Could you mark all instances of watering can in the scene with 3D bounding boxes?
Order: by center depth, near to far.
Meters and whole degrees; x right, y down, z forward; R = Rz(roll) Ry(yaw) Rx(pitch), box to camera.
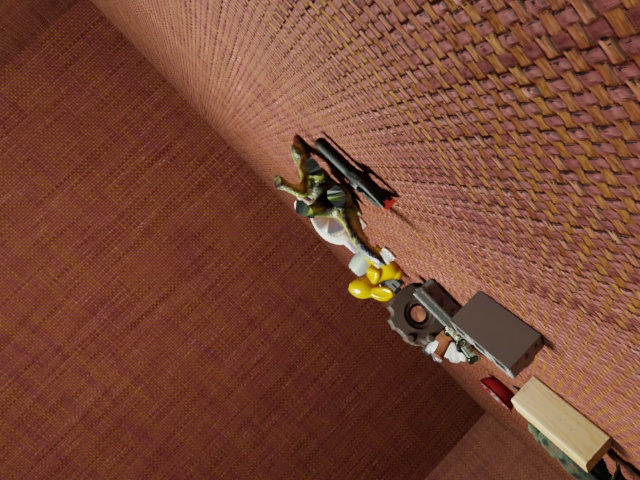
[{"bbox_3d":[0.005,-0.087,1.719,0.350,0.104,0.222,45,175,14],"label":"watering can"}]

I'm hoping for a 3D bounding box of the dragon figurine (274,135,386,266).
[{"bbox_3d":[0.044,-0.098,1.225,0.414,0.120,0.244,50,-157,15],"label":"dragon figurine"}]

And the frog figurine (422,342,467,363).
[{"bbox_3d":[0.505,0.420,2.026,0.158,0.125,0.136,-21,109,46],"label":"frog figurine"}]
